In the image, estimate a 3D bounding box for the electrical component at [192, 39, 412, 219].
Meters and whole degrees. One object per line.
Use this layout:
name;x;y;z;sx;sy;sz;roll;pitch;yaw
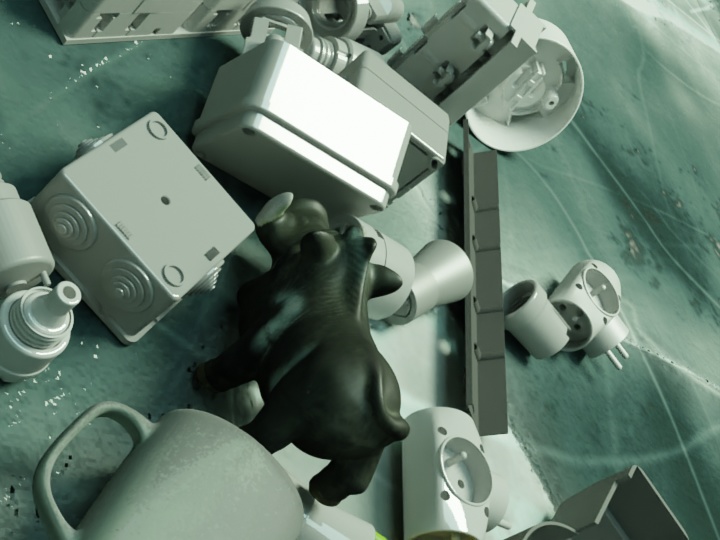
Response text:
electrical component;-0.035;-0.079;0.649;0.113;0.078;0.057;29;67;-30

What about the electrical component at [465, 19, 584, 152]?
electrical component;0.132;-0.154;0.884;0.099;0.099;0.064;30;37;-29

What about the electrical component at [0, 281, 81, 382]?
electrical component;-0.143;0.024;0.474;0.035;0.061;0.035;28;45;-31

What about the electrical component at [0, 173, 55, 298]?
electrical component;-0.172;-0.023;0.497;0.040;0.040;0.078;-11;71;-50

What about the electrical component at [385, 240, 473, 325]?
electrical component;0.039;0.010;0.700;0.065;0.044;0.044;-27;83;-48

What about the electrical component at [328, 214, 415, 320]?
electrical component;0.000;0.000;0.654;0.047;0.055;0.055;25;46;-38

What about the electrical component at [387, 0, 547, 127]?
electrical component;0.068;-0.153;0.789;0.063;0.121;0.078;42;38;-12

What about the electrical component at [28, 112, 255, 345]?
electrical component;-0.113;-0.025;0.555;0.099;0.048;0.099;49;37;-7

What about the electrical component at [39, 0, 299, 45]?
electrical component;-0.122;-0.207;0.676;0.186;0.060;0.105;-20;78;-52

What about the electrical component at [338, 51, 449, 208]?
electrical component;0.007;-0.101;0.733;0.096;0.062;0.061;35;41;-24

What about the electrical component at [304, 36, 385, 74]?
electrical component;-0.018;-0.145;0.758;0.078;0.040;0.040;16;51;-39

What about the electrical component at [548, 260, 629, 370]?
electrical component;0.179;0.040;0.824;0.079;0.044;0.077;53;37;-2

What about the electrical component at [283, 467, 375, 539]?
electrical component;-0.031;0.126;0.535;0.065;0.044;0.044;40;39;-11

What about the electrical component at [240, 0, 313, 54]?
electrical component;-0.056;-0.140;0.690;0.048;0.066;0.055;11;62;-7

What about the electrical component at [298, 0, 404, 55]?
electrical component;-0.009;-0.194;0.791;0.057;0.058;0.078;-24;84;-55

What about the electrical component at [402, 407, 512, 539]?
electrical component;0.060;0.129;0.626;0.079;0.044;0.077;28;45;-31

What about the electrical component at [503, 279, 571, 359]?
electrical component;0.124;0.036;0.773;0.046;0.040;0.040;48;37;-19
